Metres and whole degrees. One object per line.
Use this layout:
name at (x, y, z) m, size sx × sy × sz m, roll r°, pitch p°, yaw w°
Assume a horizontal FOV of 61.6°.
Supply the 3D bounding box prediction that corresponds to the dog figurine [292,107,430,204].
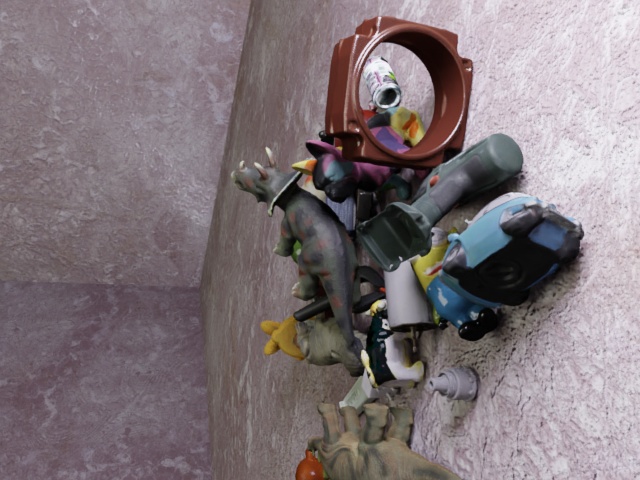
dog figurine at (0.065, -0.146, 0.894) m, size 0.108 × 0.219 × 0.191 m, roll 136°, pitch 133°, yaw -58°

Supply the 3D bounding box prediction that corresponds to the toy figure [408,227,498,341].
toy figure at (0.177, 0.060, 0.739) m, size 0.089 × 0.082 × 0.180 m, roll 79°, pitch 170°, yaw -46°

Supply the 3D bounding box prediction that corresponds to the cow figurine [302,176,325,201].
cow figurine at (-0.008, -0.076, 1.266) m, size 0.194 × 0.127 × 0.086 m, roll -61°, pitch 28°, yaw 22°

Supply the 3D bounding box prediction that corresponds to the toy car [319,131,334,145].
toy car at (0.044, -0.224, 1.216) m, size 0.202 × 0.056 × 0.073 m, roll 166°, pitch 100°, yaw -71°

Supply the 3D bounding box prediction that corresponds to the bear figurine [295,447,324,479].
bear figurine at (0.010, 0.537, 1.114) m, size 0.196 × 0.132 × 0.120 m, roll -85°, pitch 8°, yaw -68°

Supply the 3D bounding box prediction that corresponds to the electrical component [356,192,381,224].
electrical component at (0.097, -0.062, 1.054) m, size 0.078 × 0.045 × 0.102 m, roll -5°, pitch -77°, yaw -81°

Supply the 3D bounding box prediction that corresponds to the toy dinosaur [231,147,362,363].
toy dinosaur at (-0.004, 0.003, 0.932) m, size 0.405 × 0.131 × 0.192 m, roll 53°, pitch 157°, yaw 27°

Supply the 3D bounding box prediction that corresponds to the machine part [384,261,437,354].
machine part at (0.140, 0.057, 0.852) m, size 0.079 × 0.079 × 0.243 m, roll 136°, pitch 133°, yaw -63°

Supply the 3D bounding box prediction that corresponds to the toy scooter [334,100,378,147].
toy scooter at (0.075, -0.195, 1.032) m, size 0.135 × 0.075 × 0.183 m, roll -52°, pitch -27°, yaw -38°

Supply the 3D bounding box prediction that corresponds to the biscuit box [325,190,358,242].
biscuit box at (0.047, -0.098, 1.107) m, size 0.059 × 0.063 × 0.202 m, roll 75°, pitch -162°, yaw -65°

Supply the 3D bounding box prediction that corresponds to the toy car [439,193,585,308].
toy car at (0.214, -0.001, 0.620) m, size 0.161 × 0.109 × 0.103 m, roll -54°, pitch 16°, yaw 43°

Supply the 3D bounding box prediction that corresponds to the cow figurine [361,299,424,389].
cow figurine at (0.109, 0.158, 0.887) m, size 0.068 × 0.098 × 0.167 m, roll 118°, pitch 150°, yaw -61°

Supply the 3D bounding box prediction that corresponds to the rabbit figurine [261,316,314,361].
rabbit figurine at (-0.060, 0.238, 1.316) m, size 0.173 × 0.162 × 0.121 m, roll 142°, pitch 119°, yaw -88°

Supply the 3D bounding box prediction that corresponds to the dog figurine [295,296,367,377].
dog figurine at (0.032, 0.224, 1.062) m, size 0.191 × 0.121 × 0.172 m, roll -120°, pitch 36°, yaw -55°

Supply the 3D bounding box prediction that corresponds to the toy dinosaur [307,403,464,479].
toy dinosaur at (0.099, 0.360, 0.844) m, size 0.471 × 0.105 × 0.198 m, roll -24°, pitch 59°, yaw 56°

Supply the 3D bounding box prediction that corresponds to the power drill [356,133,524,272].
power drill at (0.146, -0.043, 0.711) m, size 0.086 × 0.207 × 0.232 m, roll 58°, pitch 147°, yaw 2°

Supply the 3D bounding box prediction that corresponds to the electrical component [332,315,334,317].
electrical component at (0.033, 0.208, 1.208) m, size 0.063 × 0.021 × 0.094 m, roll 143°, pitch 127°, yaw -66°

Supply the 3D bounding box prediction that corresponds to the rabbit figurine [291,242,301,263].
rabbit figurine at (0.003, 0.010, 1.199) m, size 0.170 × 0.121 × 0.159 m, roll -45°, pitch 65°, yaw 41°

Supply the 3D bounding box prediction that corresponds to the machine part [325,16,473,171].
machine part at (0.116, -0.207, 0.782) m, size 0.087 × 0.201 × 0.201 m, roll -162°, pitch 78°, yaw -68°
